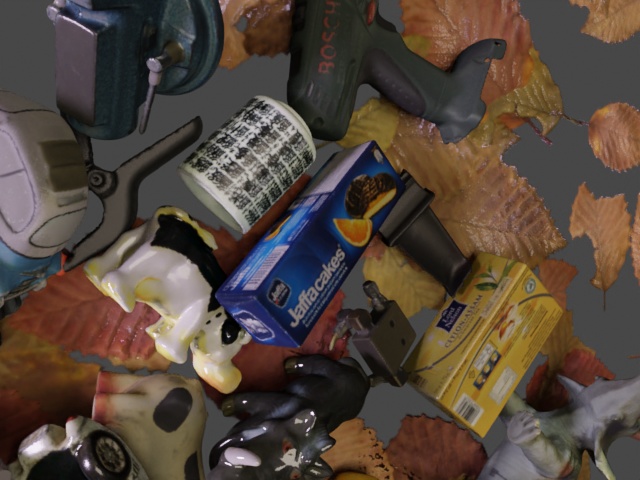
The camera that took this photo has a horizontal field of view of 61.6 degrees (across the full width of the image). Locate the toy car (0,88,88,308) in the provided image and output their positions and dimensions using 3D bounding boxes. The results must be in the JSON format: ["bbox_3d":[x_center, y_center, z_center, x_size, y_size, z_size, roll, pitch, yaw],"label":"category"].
[{"bbox_3d":[-0.211,-0.041,0.356,0.103,0.109,0.161,-18,96,13],"label":"toy car"}]

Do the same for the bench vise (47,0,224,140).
[{"bbox_3d":[-0.114,-0.193,0.371,0.129,0.241,0.223,19,131,10],"label":"bench vise"}]

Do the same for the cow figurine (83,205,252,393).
[{"bbox_3d":[-0.107,0.054,0.459,0.098,0.068,0.167,-48,124,-20],"label":"cow figurine"}]

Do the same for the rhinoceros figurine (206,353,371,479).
[{"bbox_3d":[-0.026,0.166,0.461,0.190,0.112,0.073,-26,109,-51],"label":"rhinoceros figurine"}]

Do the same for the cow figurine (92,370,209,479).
[{"bbox_3d":[-0.133,0.212,0.463,0.127,0.085,0.194,2,94,-16],"label":"cow figurine"}]

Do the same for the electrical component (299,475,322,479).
[{"bbox_3d":[-0.040,0.228,0.533,0.094,0.021,0.063,-12,100,-22],"label":"electrical component"}]

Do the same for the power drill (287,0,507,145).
[{"bbox_3d":[0.073,-0.193,0.510,0.207,0.086,0.232,16,90,-27],"label":"power drill"}]

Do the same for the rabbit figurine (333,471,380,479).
[{"bbox_3d":[-0.011,0.315,0.499,0.173,0.162,0.121,4,106,-5],"label":"rabbit figurine"}]

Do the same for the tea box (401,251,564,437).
[{"bbox_3d":[0.175,0.110,0.581,0.098,0.068,0.169,45,77,-29],"label":"tea box"}]

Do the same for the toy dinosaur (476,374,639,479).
[{"bbox_3d":[0.222,0.288,0.603,0.192,0.131,0.405,39,86,-21],"label":"toy dinosaur"}]

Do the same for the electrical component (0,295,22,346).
[{"bbox_3d":[-0.298,0.049,0.390,0.134,0.058,0.114,-19,104,-20],"label":"electrical component"}]

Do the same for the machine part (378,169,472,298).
[{"bbox_3d":[0.110,-0.003,0.566,0.084,0.039,0.138,-47,108,-17],"label":"machine part"}]

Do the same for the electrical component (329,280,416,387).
[{"bbox_3d":[0.056,0.103,0.552,0.102,0.045,0.078,52,47,-21],"label":"electrical component"}]

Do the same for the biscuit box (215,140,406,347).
[{"bbox_3d":[-0.001,-0.001,0.469,0.062,0.059,0.203,52,55,-23],"label":"biscuit box"}]

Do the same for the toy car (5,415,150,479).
[{"bbox_3d":[-0.142,0.214,0.392,0.073,0.056,0.201,-36,100,2],"label":"toy car"}]
